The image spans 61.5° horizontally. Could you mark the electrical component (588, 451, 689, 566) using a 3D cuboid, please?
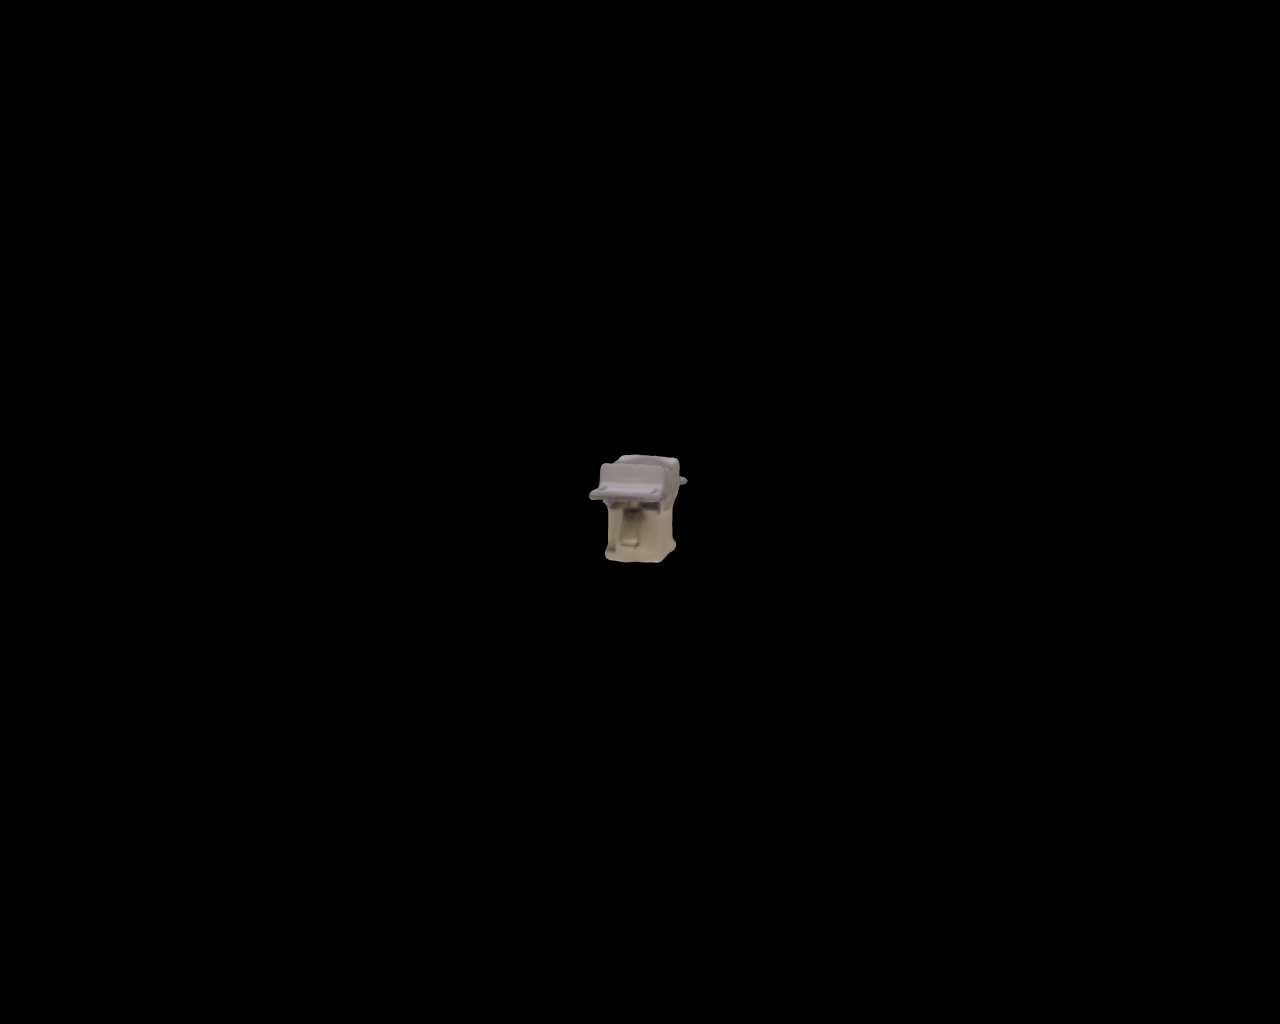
[{"bbox_3d":[0.001,-0.003,0.650,0.042,0.063,0.081,3,10,15],"label":"electrical component"}]
